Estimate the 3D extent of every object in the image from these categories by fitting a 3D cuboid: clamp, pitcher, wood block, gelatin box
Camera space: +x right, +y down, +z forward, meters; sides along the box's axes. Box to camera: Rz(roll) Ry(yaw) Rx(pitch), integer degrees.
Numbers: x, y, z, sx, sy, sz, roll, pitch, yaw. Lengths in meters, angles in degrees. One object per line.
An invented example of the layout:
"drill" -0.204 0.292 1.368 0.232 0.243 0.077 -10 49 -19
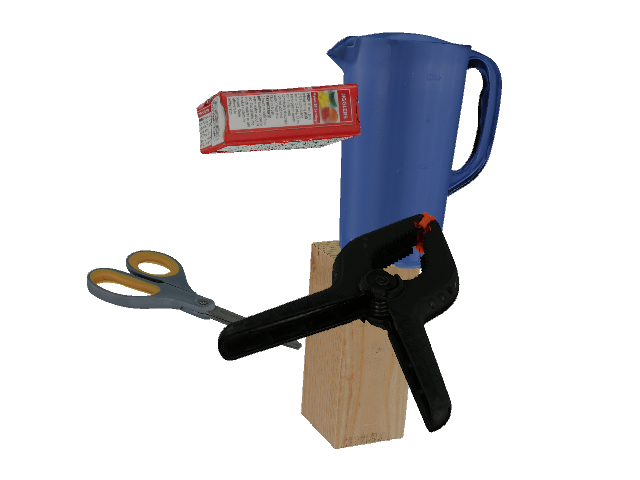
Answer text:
"clamp" 0.050 0.048 0.761 0.165 0.036 0.209 22 40 23
"pitcher" 0.092 -0.096 1.131 0.149 0.243 0.144 11 14 32
"wood block" 0.042 0.110 1.165 0.090 0.206 0.091 -5 19 -25
"gelatin box" -0.025 -0.066 0.580 0.073 0.030 0.089 -5 3 -14

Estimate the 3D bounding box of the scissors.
"scissors" -0.105 0.048 0.941 0.202 0.016 0.096 12 29 7
